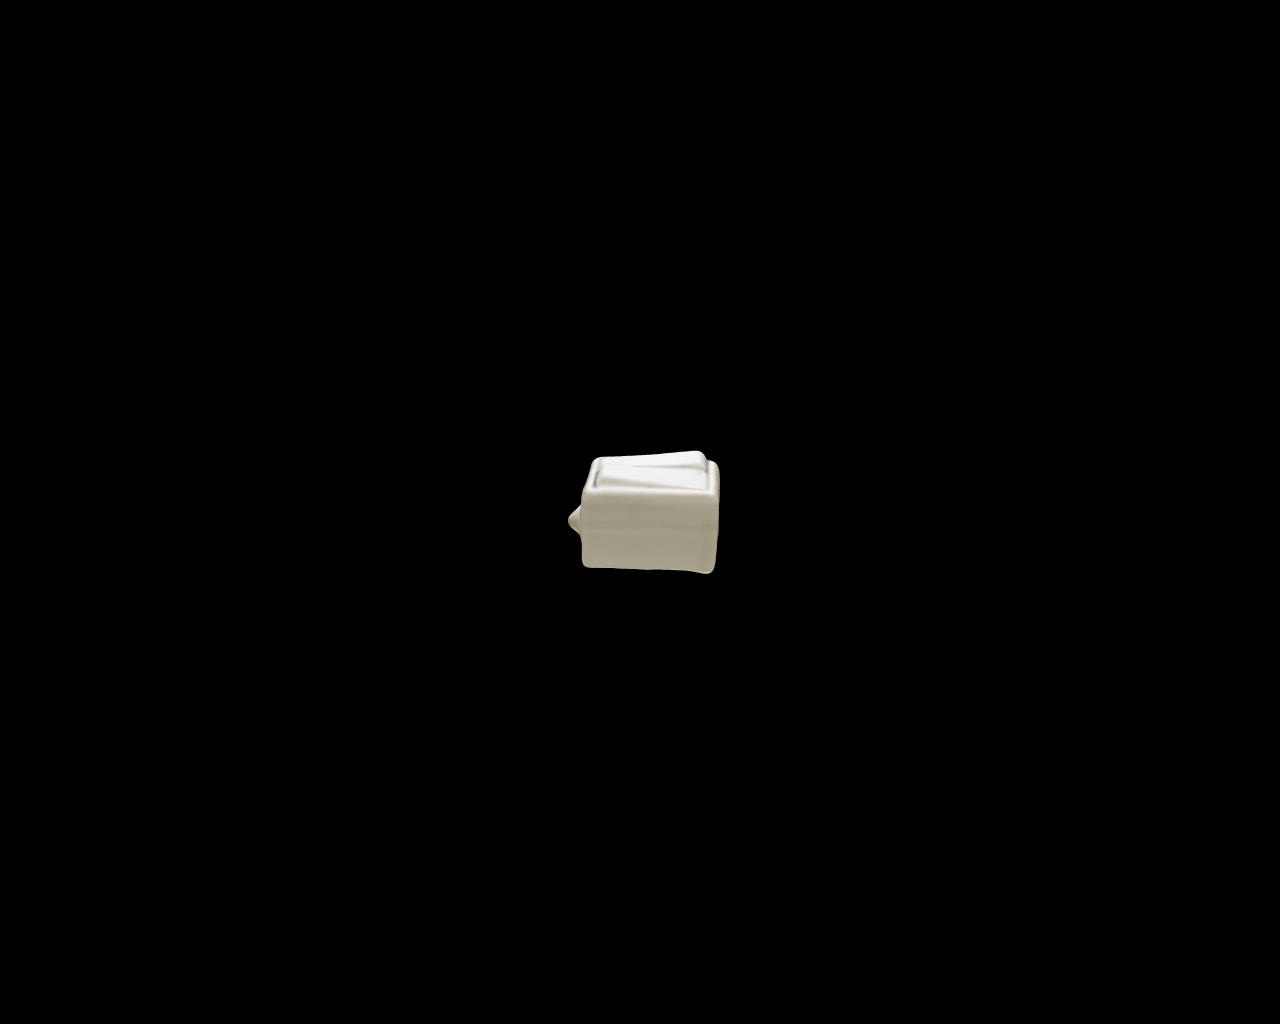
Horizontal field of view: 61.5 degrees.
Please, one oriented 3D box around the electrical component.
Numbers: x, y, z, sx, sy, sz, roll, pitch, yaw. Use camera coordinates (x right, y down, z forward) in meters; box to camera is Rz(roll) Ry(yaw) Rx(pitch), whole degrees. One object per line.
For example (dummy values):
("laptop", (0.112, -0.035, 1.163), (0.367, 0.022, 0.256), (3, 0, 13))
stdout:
("electrical component", (0.001, -0.003, 0.650), (0.096, 0.061, 0.062), (2, 24, 5))
